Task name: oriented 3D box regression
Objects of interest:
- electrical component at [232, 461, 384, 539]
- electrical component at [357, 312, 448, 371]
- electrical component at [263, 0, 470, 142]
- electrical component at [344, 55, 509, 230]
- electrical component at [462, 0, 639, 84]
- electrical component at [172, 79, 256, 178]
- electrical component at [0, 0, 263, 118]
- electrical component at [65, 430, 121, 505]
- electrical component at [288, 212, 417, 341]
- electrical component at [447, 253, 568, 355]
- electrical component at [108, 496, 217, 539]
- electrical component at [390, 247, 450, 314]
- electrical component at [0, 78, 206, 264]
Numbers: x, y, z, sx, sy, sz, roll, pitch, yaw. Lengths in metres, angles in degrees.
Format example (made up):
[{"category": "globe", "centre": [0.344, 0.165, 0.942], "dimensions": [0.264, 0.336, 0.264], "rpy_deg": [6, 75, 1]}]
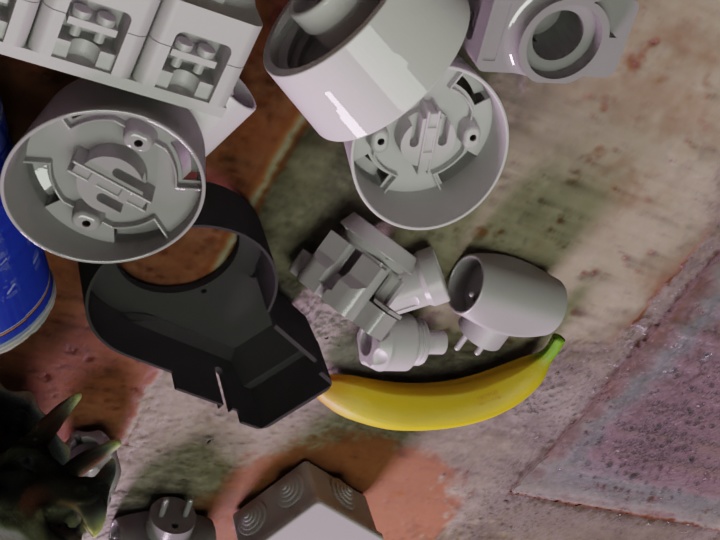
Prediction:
[{"category": "electrical component", "centre": [-0.044, 0.210, 0.877], "dimensions": [0.100, 0.048, 0.100], "rpy_deg": [-39, 130, 14]}, {"category": "electrical component", "centre": [0.032, 0.051, 0.774], "dimensions": [0.062, 0.043, 0.043], "rpy_deg": [3, 128, -24]}, {"category": "electrical component", "centre": [-0.003, -0.129, 0.568], "dimensions": [0.108, 0.108, 0.060], "rpy_deg": [-39, 125, 15]}, {"category": "electrical component", "centre": [0.037, -0.082, 0.647], "dimensions": [0.099, 0.064, 0.099], "rpy_deg": [-10, 132, -11]}, {"category": "electrical component", "centre": [0.115, -0.184, 0.590], "dimensions": [0.089, 0.061, 0.150], "rpy_deg": [-1, 129, -19]}, {"category": "electrical component", "centre": [-0.113, -0.090, 0.601], "dimensions": [0.077, 0.044, 0.079], "rpy_deg": [-41, 130, 17]}, {"category": "electrical component", "centre": [-0.130, -0.141, 0.520], "dimensions": [0.150, 0.089, 0.061], "rpy_deg": [13, 123, -28]}, {"category": "electrical component", "centre": [-0.194, 0.148, 0.776], "dimensions": [0.043, 0.043, 0.062], "rpy_deg": [-11, 133, -10]}, {"category": "electrical component", "centre": [0.000, 0.000, 0.702], "dimensions": [0.057, 0.078, 0.058], "rpy_deg": [-53, 153, 2]}, {"category": "electrical component", "centre": [0.097, 0.032, 0.779], "dimensions": [0.077, 0.043, 0.079], "rpy_deg": [15, 123, -29]}, {"category": "electrical component", "centre": [-0.150, 0.204, 0.839], "dimensions": [0.077, 0.043, 0.079], "rpy_deg": [6, 126, -24]}, {"category": "electrical component", "centre": [0.035, 0.010, 0.742], "dimensions": [0.046, 0.040, 0.040], "rpy_deg": [-20, 133, 6]}, {"category": "electrical component", "centre": [-0.129, -0.051, 0.559], "dimensions": [0.099, 0.064, 0.099], "rpy_deg": [0, 126, -1]}]
